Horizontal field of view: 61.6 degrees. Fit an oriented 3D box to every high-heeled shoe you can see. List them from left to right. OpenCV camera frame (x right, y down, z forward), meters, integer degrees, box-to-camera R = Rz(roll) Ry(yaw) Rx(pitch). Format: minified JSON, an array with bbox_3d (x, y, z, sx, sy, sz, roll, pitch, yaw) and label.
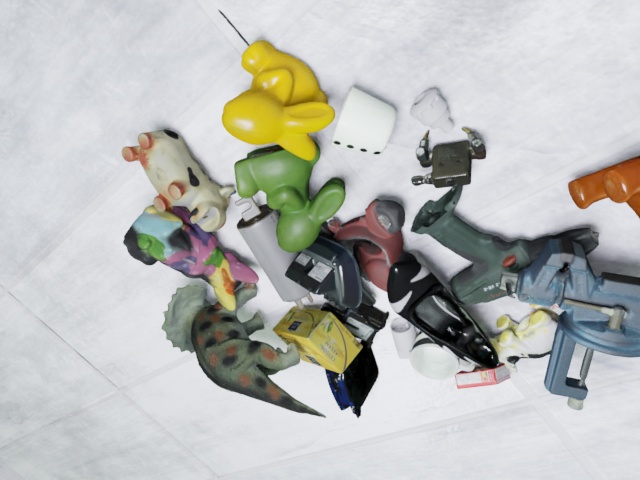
[{"bbox_3d":[0.193,0.123,0.830,0.086,0.145,0.248,-49,140,1],"label":"high-heeled shoe"}]

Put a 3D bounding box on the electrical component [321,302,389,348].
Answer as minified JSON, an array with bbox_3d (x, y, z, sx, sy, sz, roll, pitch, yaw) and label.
[{"bbox_3d":[0.061,0.144,1.006,0.119,0.048,0.074,26,129,3],"label":"electrical component"}]

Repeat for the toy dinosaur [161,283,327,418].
[{"bbox_3d":[-0.165,0.200,0.987,0.405,0.192,0.131,44,147,46],"label":"toy dinosaur"}]

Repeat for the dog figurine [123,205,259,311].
[{"bbox_3d":[-0.220,0.034,0.963,0.219,0.191,0.108,39,97,2],"label":"dog figurine"}]

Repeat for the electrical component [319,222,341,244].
[{"bbox_3d":[-0.002,-0.003,0.941,0.094,0.021,0.063,42,129,-12],"label":"electrical component"}]

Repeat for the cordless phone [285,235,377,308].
[{"bbox_3d":[0.047,0.078,0.899,0.184,0.088,0.147,38,172,-32],"label":"cordless phone"}]

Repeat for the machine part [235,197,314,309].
[{"bbox_3d":[-0.074,0.024,0.955,0.079,0.079,0.243,-14,117,30],"label":"machine part"}]

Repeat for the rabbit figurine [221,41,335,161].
[{"bbox_3d":[-0.066,-0.175,0.745,0.162,0.173,0.121,33,126,2],"label":"rabbit figurine"}]

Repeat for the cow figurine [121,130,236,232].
[{"bbox_3d":[-0.227,-0.098,0.913,0.085,0.127,0.195,-32,94,36],"label":"cow figurine"}]

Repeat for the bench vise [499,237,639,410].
[{"bbox_3d":[0.351,0.126,0.740,0.224,0.129,0.240,5,111,6],"label":"bench vise"}]

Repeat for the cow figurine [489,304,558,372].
[{"bbox_3d":[0.345,0.168,0.901,0.098,0.068,0.167,33,131,-11],"label":"cow figurine"}]

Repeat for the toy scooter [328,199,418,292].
[{"bbox_3d":[0.084,0.011,0.884,0.135,0.075,0.183,3,128,30],"label":"toy scooter"}]

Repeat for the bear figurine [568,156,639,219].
[{"bbox_3d":[0.424,-0.010,0.676,0.132,0.120,0.195,-20,92,-4],"label":"bear figurine"}]

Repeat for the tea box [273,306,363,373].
[{"bbox_3d":[-0.009,0.182,1.002,0.098,0.068,0.170,48,158,-14],"label":"tea box"}]

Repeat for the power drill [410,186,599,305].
[{"bbox_3d":[0.258,-0.004,0.807,0.207,0.086,0.232,34,133,-14],"label":"power drill"}]

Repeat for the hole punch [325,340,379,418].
[{"bbox_3d":[0.048,0.263,1.062,0.092,0.116,0.142,4,126,29],"label":"hole punch"}]

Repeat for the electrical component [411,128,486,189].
[{"bbox_3d":[0.181,-0.116,0.759,0.102,0.078,0.045,1,148,27],"label":"electrical component"}]

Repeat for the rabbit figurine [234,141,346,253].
[{"bbox_3d":[-0.037,-0.068,0.852,0.159,0.121,0.170,-13,108,6],"label":"rabbit figurine"}]
